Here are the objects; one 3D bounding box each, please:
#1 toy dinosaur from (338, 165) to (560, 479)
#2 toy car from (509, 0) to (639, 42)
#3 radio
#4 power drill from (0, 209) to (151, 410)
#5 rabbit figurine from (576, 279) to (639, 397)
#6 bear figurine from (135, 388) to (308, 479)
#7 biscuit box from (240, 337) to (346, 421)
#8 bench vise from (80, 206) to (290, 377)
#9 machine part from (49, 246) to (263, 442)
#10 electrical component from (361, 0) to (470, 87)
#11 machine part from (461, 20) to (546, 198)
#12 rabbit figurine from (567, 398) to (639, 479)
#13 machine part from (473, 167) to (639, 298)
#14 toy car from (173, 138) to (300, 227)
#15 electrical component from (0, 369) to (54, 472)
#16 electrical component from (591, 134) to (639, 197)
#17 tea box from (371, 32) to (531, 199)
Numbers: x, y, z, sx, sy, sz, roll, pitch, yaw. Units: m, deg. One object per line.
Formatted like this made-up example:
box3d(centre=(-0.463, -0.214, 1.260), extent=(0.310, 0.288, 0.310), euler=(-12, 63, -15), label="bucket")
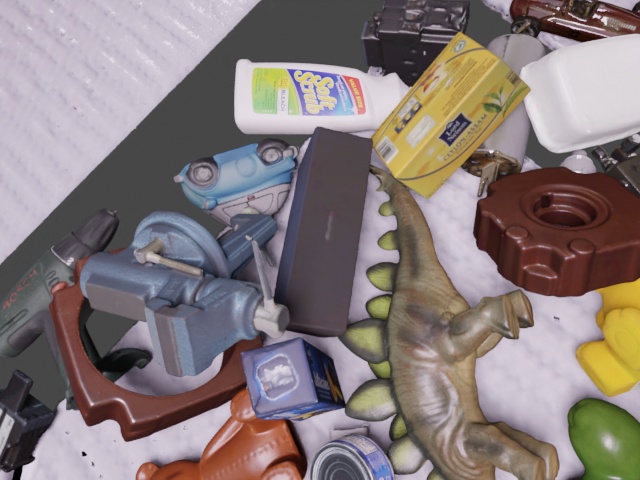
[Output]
box3d(centre=(0.118, 0.108, 0.565), extent=(0.199, 0.105, 0.471), euler=(-16, 63, 29), label="toy dinosaur")
box3d(centre=(0.351, -0.290, 0.704), extent=(0.202, 0.053, 0.089), euler=(24, 76, 18), label="toy car")
box3d(centre=(-0.001, -0.002, 0.630), extent=(0.073, 0.131, 0.229), euler=(13, 73, -8), label="radio")
box3d(centre=(-0.309, 0.094, 0.693), extent=(0.232, 0.086, 0.207), euler=(-42, 74, -5), label="power drill")
box3d(centre=(0.333, 0.053, 0.566), extent=(0.162, 0.121, 0.173), euler=(-23, 51, 0), label="rabbit figurine")
box3d(centre=(-0.117, 0.254, 0.580), extent=(0.196, 0.131, 0.120), euler=(-23, 65, -3), label="bear figurine")
box3d(centre=(-0.020, 0.148, 0.551), extent=(0.059, 0.202, 0.063), euler=(-17, 70, 5), label="biscuit box")
box3d(centre=(-0.107, 0.025, 0.546), extent=(0.224, 0.240, 0.128), euler=(-2, 115, 28), label="bench vise")
box3d(centre=(-0.185, 0.106, 0.614), extent=(0.201, 0.087, 0.201), euler=(-15, 64, -32), label="machine part")
box3d(centre=(0.123, -0.254, 0.702), extent=(0.134, 0.114, 0.058), euler=(8, 70, 16), label="electrical component")
box3d(centre=(0.229, -0.165, 0.673), extent=(0.079, 0.079, 0.243), euler=(12, 75, 14), label="machine part")
box3d(centre=(0.284, 0.241, 0.506), extent=(0.159, 0.121, 0.170), euler=(8, 77, 6), label="rabbit figurine")
box3d(centre=(0.253, -0.017, 0.562), extent=(0.179, 0.055, 0.179), euler=(-5, 35, 4), label="machine part")
box3d(centre=(-0.097, -0.069, 0.696), extent=(0.162, 0.109, 0.102), euler=(-15, 100, 2), label="toy car")
box3d(centre=(-0.377, 0.214, 0.667), extent=(0.075, 0.047, 0.119), euler=(23, 94, 17), label="electrical component")
box3d(centre=(0.376, -0.078, 0.623), extent=(0.078, 0.045, 0.102), euler=(-12, 64, -28), label="electrical component")
box3d(centre=(0.147, -0.146, 0.637), extent=(0.169, 0.068, 0.098), euler=(-47, 38, 21), label="tea box")
